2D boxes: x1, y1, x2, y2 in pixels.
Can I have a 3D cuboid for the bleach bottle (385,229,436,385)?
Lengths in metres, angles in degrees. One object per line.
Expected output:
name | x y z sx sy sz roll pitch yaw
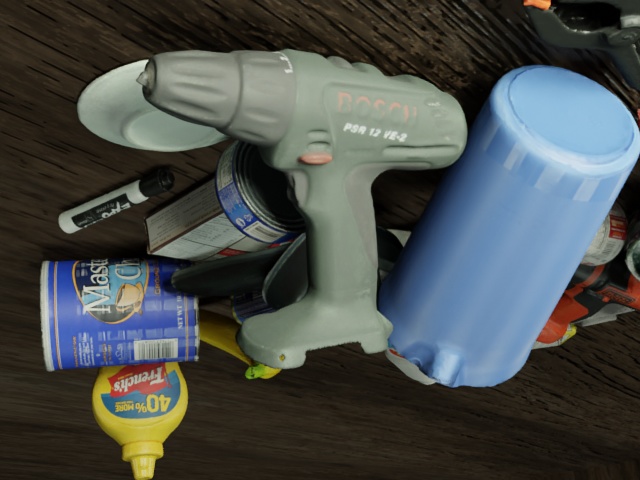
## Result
bleach bottle | 0.105 0.086 1.089 0.103 0.068 0.251 16 153 22

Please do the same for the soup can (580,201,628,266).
soup can | 0.218 -0.015 0.953 0.102 0.068 0.069 10 154 -37

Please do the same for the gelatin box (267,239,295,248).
gelatin box | -0.006 0.001 0.984 0.089 0.030 0.073 -3 157 -10

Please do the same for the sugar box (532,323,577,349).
sugar box | 0.216 0.116 1.316 0.176 0.048 0.093 -6 164 -4

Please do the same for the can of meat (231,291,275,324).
can of meat | -0.029 0.060 1.094 0.084 0.057 0.101 -19 155 36

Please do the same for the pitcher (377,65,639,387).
pitcher | 0.141 -0.015 0.805 0.144 0.149 0.243 -11 144 -27

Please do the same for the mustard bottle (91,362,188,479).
mustard bottle | -0.184 0.146 1.084 0.096 0.191 0.058 -1 159 -14

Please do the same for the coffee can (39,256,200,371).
coffee can | -0.187 0.067 1.001 0.140 0.103 0.103 -3 159 -10

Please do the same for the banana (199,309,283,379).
banana | -0.089 0.104 1.111 0.069 0.037 0.198 21 180 -35

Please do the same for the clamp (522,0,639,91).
clamp | 0.187 -0.136 0.668 0.171 0.039 0.120 7 150 -21

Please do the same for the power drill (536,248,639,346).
power drill | 0.246 0.047 1.108 0.184 0.057 0.188 24 155 -17

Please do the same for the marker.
marker | -0.165 -0.032 0.864 0.121 0.020 0.020 -20 156 32

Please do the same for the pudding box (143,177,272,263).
pudding box | -0.081 -0.015 0.907 0.089 0.039 0.114 13 150 -42

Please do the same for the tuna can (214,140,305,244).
tuna can | -0.034 -0.041 0.784 0.086 0.086 0.034 8 158 -34

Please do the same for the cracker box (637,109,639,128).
cracker box | 0.362 -0.065 0.862 0.164 0.072 0.213 -17 156 23
